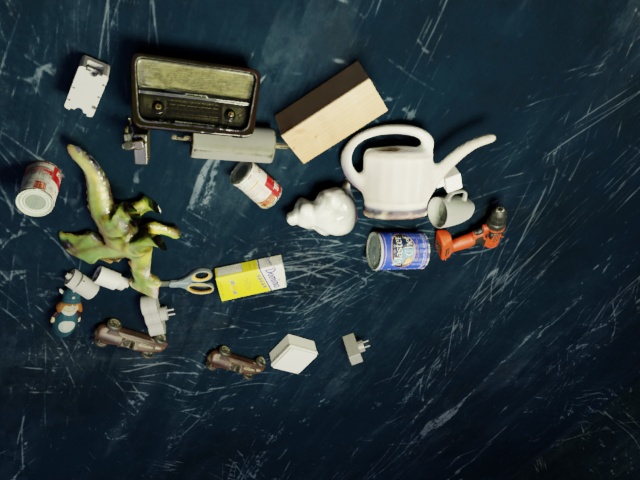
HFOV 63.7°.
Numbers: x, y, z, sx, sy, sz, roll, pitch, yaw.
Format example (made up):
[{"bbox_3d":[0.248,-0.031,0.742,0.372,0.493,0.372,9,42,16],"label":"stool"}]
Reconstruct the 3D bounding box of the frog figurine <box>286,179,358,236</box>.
[{"bbox_3d":[0.004,-0.061,1.220,0.160,0.125,0.134,-16,154,-18],"label":"frog figurine"}]

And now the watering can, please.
[{"bbox_3d":[0.220,-0.152,1.181,0.348,0.106,0.221,1,110,1],"label":"watering can"}]

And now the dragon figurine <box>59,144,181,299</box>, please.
[{"bbox_3d":[-0.470,-0.016,1.133,0.241,0.125,0.403,-25,125,17],"label":"dragon figurine"}]
